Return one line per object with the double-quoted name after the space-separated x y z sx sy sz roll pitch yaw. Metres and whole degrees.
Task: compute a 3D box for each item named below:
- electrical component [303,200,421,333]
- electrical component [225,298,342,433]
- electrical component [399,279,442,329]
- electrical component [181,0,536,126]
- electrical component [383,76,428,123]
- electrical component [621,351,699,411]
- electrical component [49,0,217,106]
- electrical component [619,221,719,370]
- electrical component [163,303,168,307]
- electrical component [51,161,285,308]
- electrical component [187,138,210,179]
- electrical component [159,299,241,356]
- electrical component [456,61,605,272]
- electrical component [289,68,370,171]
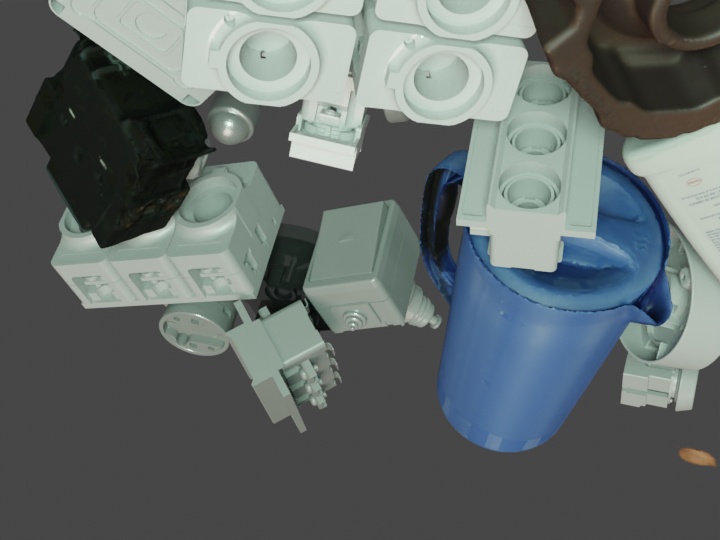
0.000 0.000 0.791 0.062 0.096 0.061 -8 137 26 "electrical component"
-0.055 0.069 0.812 0.063 0.078 0.121 -28 161 -7 "electrical component"
0.031 0.023 0.856 0.078 0.040 0.040 31 139 -20 "electrical component"
0.001 -0.145 0.584 0.186 0.060 0.105 4 132 -11 "electrical component"
0.039 -0.115 0.681 0.046 0.040 0.040 -4 139 13 "electrical component"
0.242 0.086 0.864 0.055 0.048 0.066 10 143 18 "electrical component"
-0.118 -0.165 0.653 0.113 0.057 0.078 34 138 -24 "electrical component"
0.218 0.019 0.748 0.064 0.099 0.099 16 143 -12 "electrical component"
-0.152 0.007 0.889 0.066 0.047 0.076 3 141 14 "electrical component"
-0.145 -0.028 0.808 0.150 0.089 0.061 -4 139 22 "electrical component"
-0.141 -0.089 0.775 0.061 0.035 0.035 21 142 -2 "electrical component"
-0.121 0.031 0.829 0.055 0.047 0.055 9 142 7 "electrical component"
0.106 -0.064 0.656 0.079 0.121 0.063 6 145 10 "electrical component"
-0.016 -0.103 0.686 0.042 0.081 0.063 12 114 2 "electrical component"
